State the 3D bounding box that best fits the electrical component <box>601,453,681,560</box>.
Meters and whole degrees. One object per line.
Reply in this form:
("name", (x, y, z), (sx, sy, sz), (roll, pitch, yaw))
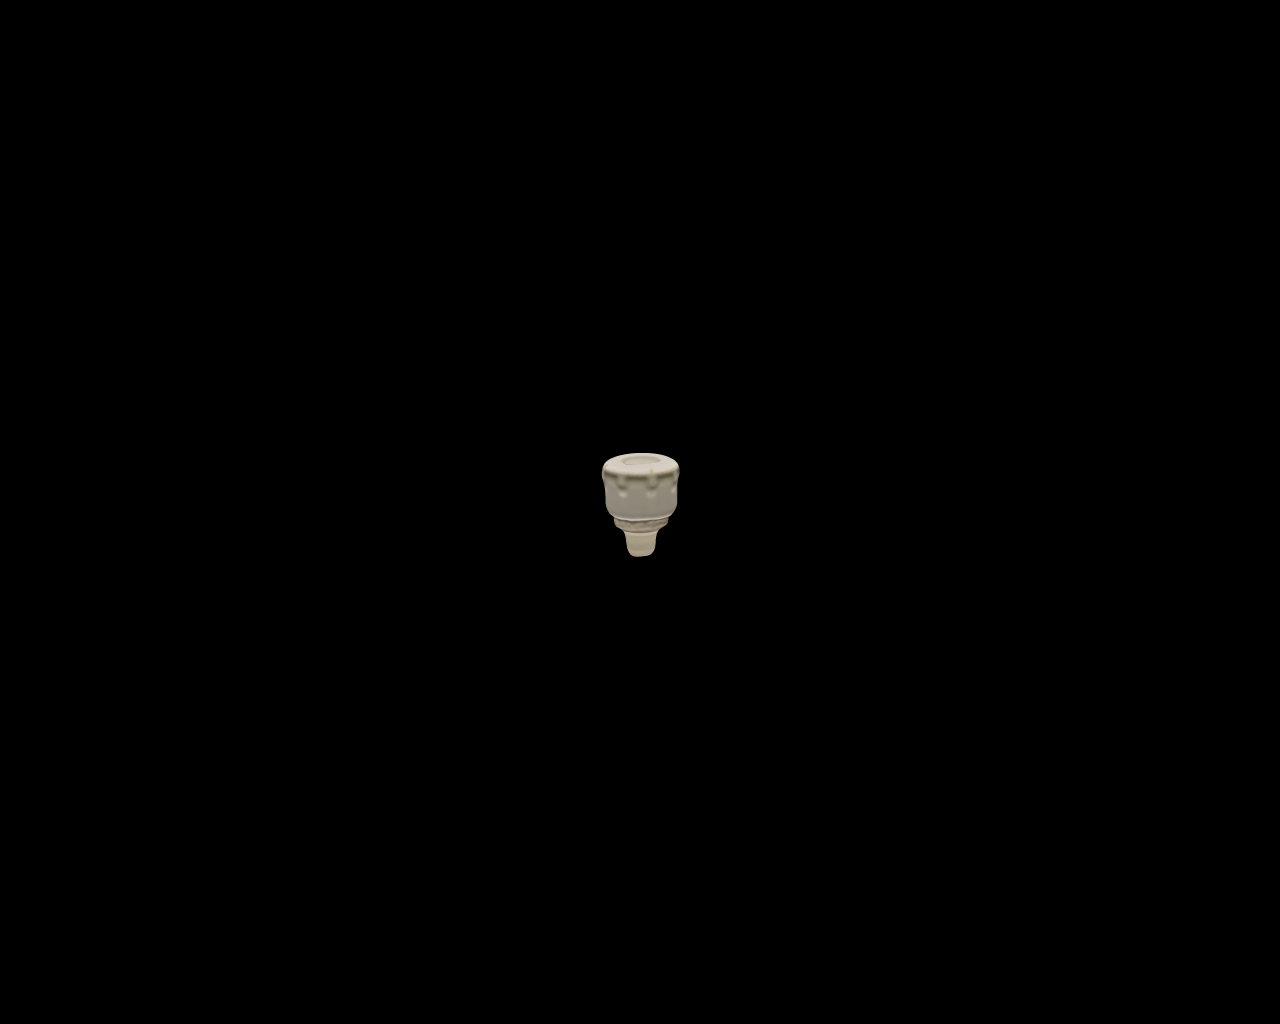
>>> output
("electrical component", (0.001, -0.003, 0.650), (0.048, 0.062, 0.048), (0, 16, 0))
